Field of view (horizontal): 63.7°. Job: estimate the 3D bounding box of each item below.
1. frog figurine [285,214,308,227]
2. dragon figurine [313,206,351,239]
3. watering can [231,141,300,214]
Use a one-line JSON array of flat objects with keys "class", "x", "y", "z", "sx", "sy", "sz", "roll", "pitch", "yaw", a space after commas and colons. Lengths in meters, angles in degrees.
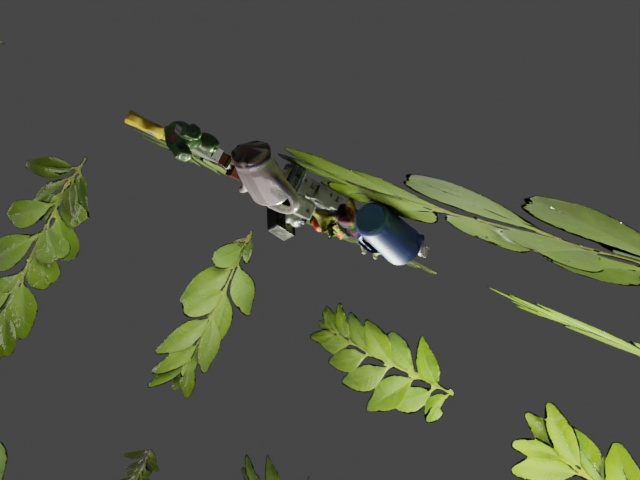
[{"class": "frog figurine", "x": -0.131, "y": -0.138, "z": 2.449, "sx": 0.160, "sy": 0.140, "sz": 0.120, "roll": 23, "pitch": 153, "yaw": 8}, {"class": "dragon figurine", "x": 0.007, "y": -0.116, "z": 2.296, "sx": 0.245, "sy": 0.122, "sz": 0.406, "roll": 43, "pitch": -179, "yaw": 19}, {"class": "watering can", "x": -0.183, "y": -0.179, "z": 1.470, "sx": 0.350, "sy": 0.105, "sz": 0.220, "roll": 22, "pitch": 146, "yaw": 49}]
